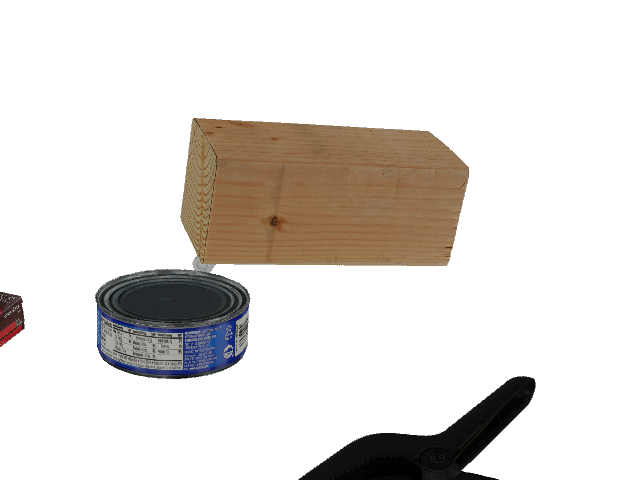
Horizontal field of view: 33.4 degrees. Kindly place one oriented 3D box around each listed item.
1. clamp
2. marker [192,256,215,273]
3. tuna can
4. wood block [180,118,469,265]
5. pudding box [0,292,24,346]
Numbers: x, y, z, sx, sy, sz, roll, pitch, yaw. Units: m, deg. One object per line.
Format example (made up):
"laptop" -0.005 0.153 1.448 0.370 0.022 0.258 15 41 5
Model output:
"clamp" 0.081 0.152 0.715 0.210 0.036 0.164 -5 28 -4
"marker" -0.094 -0.002 1.044 0.020 0.020 0.121 0 25 18
"tuna can" -0.083 0.046 0.599 0.086 0.034 0.086 3 17 -1
"wood block" 0.002 -0.038 0.856 0.205 0.091 0.090 1 25 -20
"pudding box" -0.331 0.073 0.932 0.114 0.039 0.090 8 25 19
